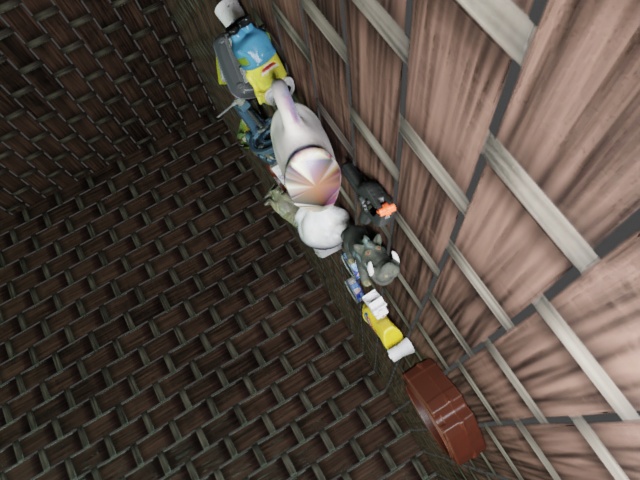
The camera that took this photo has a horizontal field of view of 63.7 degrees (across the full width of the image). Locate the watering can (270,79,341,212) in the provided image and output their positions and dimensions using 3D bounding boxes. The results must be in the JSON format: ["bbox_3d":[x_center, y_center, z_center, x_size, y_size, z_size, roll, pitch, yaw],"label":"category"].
[{"bbox_3d":[-0.022,-0.144,0.991,0.340,0.104,0.229,68,-177,-51],"label":"watering can"}]

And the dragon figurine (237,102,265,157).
[{"bbox_3d":[-0.230,-0.417,1.688,0.409,0.122,0.243,159,99,-82],"label":"dragon figurine"}]

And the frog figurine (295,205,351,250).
[{"bbox_3d":[0.004,-0.061,1.213,0.138,0.125,0.156,13,133,34],"label":"frog figurine"}]
